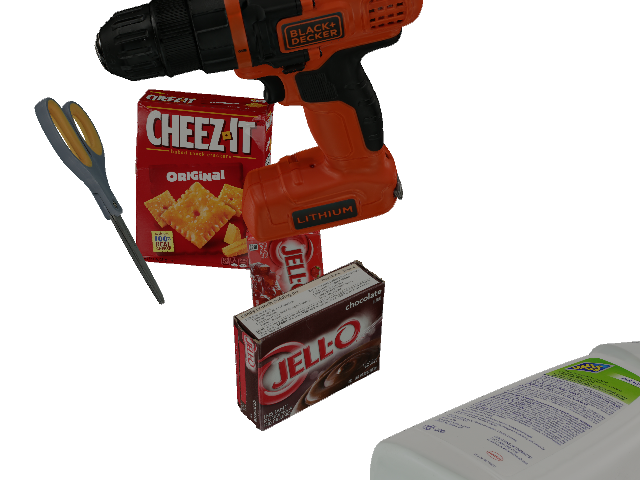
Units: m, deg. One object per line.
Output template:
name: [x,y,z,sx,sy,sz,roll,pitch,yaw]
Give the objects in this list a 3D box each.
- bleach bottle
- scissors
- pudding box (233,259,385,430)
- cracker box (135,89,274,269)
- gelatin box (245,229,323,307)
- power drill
bleach bottle: [0.149,0.109,0.593,0.250,0.068,0.103,-17,25,-37]
scissors: [-0.188,-0.043,0.948,0.016,0.201,0.096,-26,23,12]
pudding box: [-0.008,0.075,0.775,0.113,0.090,0.039,-26,46,-29]
cracker box: [-0.148,-0.074,1.352,0.164,0.214,0.072,5,22,2]
gelatin box: [-0.034,0.029,1.056,0.073,0.089,0.030,-5,27,-3]
power drill: [-0.026,-0.081,0.643,0.184,0.057,0.187,-12,-39,-1]
